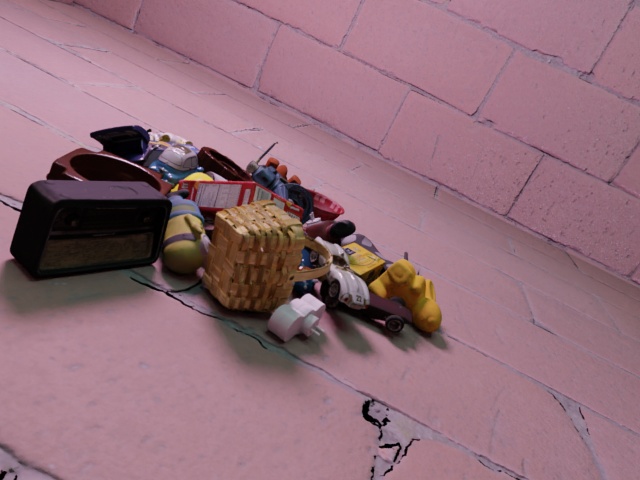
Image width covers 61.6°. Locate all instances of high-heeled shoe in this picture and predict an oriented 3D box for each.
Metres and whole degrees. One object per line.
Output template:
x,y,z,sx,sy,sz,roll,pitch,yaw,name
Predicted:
0.124,0.070,1.352,0.249,0.086,0.145,9,51,5,high-heeled shoe

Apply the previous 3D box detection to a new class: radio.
-0.350,-0.023,0.851,0.073,0.131,0.229,32,20,25,radio

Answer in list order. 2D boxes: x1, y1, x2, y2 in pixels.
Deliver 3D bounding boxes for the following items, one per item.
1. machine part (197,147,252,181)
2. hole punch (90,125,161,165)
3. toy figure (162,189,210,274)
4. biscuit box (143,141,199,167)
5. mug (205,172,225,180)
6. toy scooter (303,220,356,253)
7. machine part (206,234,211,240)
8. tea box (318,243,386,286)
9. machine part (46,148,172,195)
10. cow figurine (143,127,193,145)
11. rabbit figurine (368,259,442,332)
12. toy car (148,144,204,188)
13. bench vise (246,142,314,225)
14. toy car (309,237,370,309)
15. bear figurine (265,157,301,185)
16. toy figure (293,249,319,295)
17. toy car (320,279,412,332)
-0.256,-0.181,1.443,0.179,0.056,0.179,37,9,-7,machine part
-0.459,-0.225,1.249,0.142,0.092,0.116,-12,25,1,hole punch
-0.255,-0.014,0.995,0.180,0.089,0.082,61,-1,37,toy figure
-0.400,-0.220,1.419,0.063,0.059,0.202,35,21,25,biscuit box
-0.232,-0.105,1.302,0.107,0.080,0.110,21,14,-45,mug
-0.003,-0.004,1.250,0.135,0.184,0.075,0,73,-81,toy scooter
-0.239,0.005,1.067,0.139,0.039,0.084,38,27,27,machine part
0.074,0.067,1.250,0.098,0.068,0.169,32,21,17,tea box
-0.404,-0.092,1.038,0.201,0.087,0.201,24,19,-10,machine part
-0.445,-0.270,1.480,0.098,0.068,0.167,33,16,36,cow figurine
0.206,0.136,1.214,0.173,0.122,0.162,47,15,16,rabbit figurine
-0.354,-0.183,1.316,0.109,0.102,0.161,27,17,7,toy car
-0.097,-0.111,1.362,0.223,0.129,0.241,56,4,-20,bench vise
0.038,0.066,1.076,0.073,0.056,0.202,21,23,-34,toy car
-0.123,-0.181,1.572,0.120,0.132,0.196,40,23,-9,bear figurine
-0.036,0.070,1.119,0.057,0.064,0.155,59,9,-28,toy figure
0.094,0.134,1.121,0.202,0.053,0.089,22,24,-1,toy car
